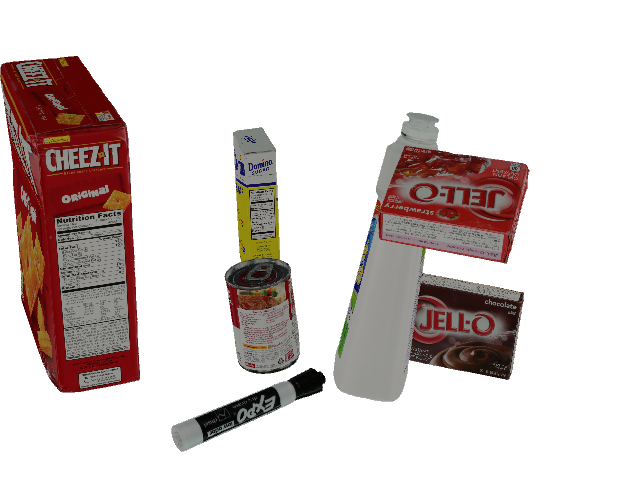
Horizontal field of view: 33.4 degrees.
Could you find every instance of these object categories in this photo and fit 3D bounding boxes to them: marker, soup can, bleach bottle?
[{"bbox_3d":[-0.048,0.118,0.756,0.120,0.020,0.020,-19,10,-29],"label":"marker"},{"bbox_3d":[-0.059,0.078,1.106,0.068,0.102,0.068,-5,25,2],"label":"soup can"},{"bbox_3d":[0.066,0.010,0.943,0.068,0.251,0.102,11,19,2],"label":"bleach bottle"}]

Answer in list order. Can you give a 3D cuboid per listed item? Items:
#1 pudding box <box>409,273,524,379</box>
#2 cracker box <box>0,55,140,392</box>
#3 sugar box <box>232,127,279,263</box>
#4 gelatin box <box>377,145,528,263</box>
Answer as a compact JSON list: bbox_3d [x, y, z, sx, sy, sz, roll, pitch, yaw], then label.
[{"bbox_3d":[0.152,0.089,1.123,0.113,0.090,0.039,9,21,12],"label":"pudding box"},{"bbox_3d":[-0.196,-0.015,0.826,0.072,0.214,0.164,-10,29,-21],"label":"cracker box"},{"bbox_3d":[-0.080,-0.042,1.325,0.048,0.176,0.093,-9,24,-11],"label":"sugar box"},{"bbox_3d":[0.090,-0.026,0.719,0.089,0.030,0.073,10,45,14],"label":"gelatin box"}]
